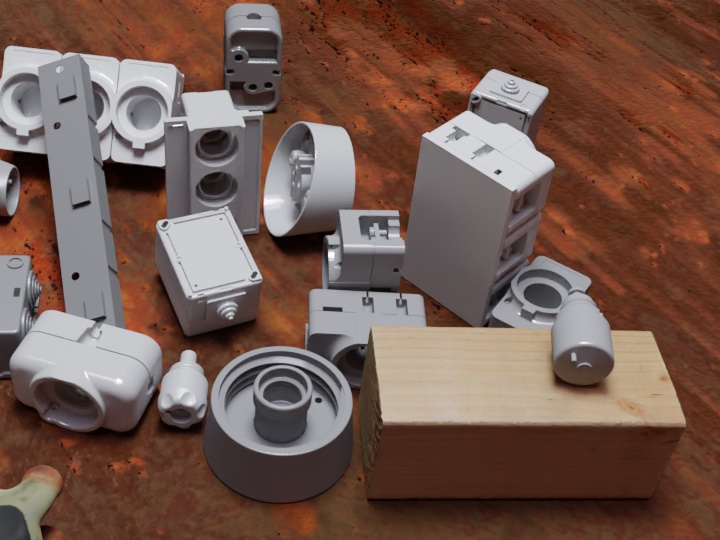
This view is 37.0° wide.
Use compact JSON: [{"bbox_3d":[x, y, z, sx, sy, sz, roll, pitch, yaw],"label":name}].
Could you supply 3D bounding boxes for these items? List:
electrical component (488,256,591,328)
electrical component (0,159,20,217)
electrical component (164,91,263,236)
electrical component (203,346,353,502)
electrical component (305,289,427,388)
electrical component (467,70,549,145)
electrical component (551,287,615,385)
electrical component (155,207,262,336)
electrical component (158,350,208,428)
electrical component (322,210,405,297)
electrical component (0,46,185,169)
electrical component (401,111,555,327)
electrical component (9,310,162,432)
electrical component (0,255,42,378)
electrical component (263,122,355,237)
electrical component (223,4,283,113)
[{"bbox_3d":[0.143,0.035,0.863,0.050,0.055,0.089,27,46,20],"label":"electrical component"},{"bbox_3d":[-0.333,-0.082,0.926,0.077,0.043,0.079,5,42,-3],"label":"electrical component"},{"bbox_3d":[-0.125,-0.084,0.901,0.079,0.121,0.063,-7,42,-15],"label":"electrical component"},{"bbox_3d":[-0.056,0.101,0.757,0.108,0.060,0.108,4,43,-4],"label":"electrical component"},{"bbox_3d":[0.004,0.054,0.825,0.089,0.050,0.055,3,43,-6],"label":"electrical component"},{"bbox_3d":[0.139,-0.145,1.026,0.062,0.096,0.061,23,44,15],"label":"electrical component"},{"bbox_3d":[0.150,0.042,0.733,0.040,0.040,0.078,8,42,-1],"label":"electrical component"},{"bbox_3d":[-0.119,0.008,0.853,0.062,0.061,0.096,-14,55,-22],"label":"electrical component"},{"bbox_3d":[-0.128,0.084,0.785,0.035,0.035,0.061,4,40,-5],"label":"electrical component"},{"bbox_3d":[0.000,0.000,0.853,0.056,0.089,0.050,0,43,-8],"label":"electrical component"},{"bbox_3d":[-0.239,-0.143,0.958,0.150,0.089,0.061,6,2,-2],"label":"electrical component"},{"bbox_3d":[0.093,-0.041,0.866,0.089,0.150,0.062,36,51,27],"label":"electrical component"},{"bbox_3d":[-0.197,0.075,0.769,0.095,0.053,0.059,14,43,7],"label":"electrical component"},{"bbox_3d":[-0.291,0.033,0.804,0.100,0.048,0.099,0,43,-9],"label":"electrical component"},{"bbox_3d":[-0.043,-0.078,0.930,0.064,0.099,0.099,-1,43,-19],"label":"electrical component"},{"bbox_3d":[-0.107,-0.211,1.060,0.054,0.095,0.059,-1,43,-9],"label":"electrical component"}]
